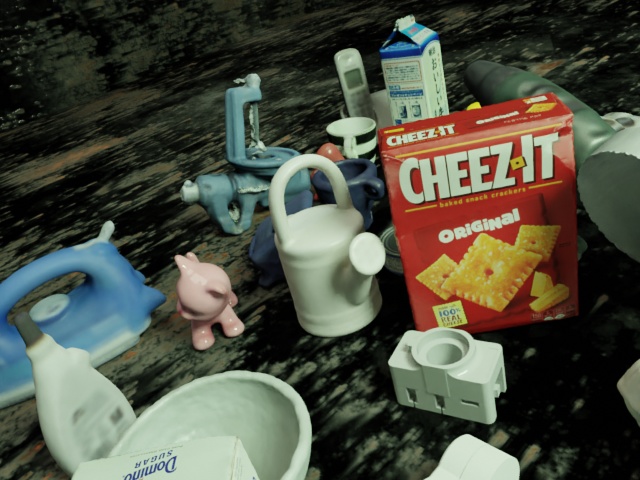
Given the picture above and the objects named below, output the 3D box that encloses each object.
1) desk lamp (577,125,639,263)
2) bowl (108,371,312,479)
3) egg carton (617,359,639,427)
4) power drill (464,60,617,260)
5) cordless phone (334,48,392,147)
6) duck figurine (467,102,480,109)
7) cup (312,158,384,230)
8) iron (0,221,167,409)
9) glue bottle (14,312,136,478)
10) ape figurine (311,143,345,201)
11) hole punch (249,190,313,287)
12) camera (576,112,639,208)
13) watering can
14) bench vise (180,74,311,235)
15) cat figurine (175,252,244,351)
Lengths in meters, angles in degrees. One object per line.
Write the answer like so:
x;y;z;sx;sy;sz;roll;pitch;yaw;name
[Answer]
0.327;-0.022;0.481;0.203;0.214;0.117;-25;30;-18;desk lamp
-0.080;0.187;0.452;0.167;0.075;0.167;-12;29;7;bowl
0.279;0.132;0.381;0.107;0.069;0.150;-13;28;4;egg carton
0.237;-0.084;0.641;0.076;0.209;0.229;-21;29;-10;power drill
0.103;-0.273;1.072;0.148;0.185;0.094;-24;29;-15;cordless phone
0.261;-0.185;0.940;0.077;0.086;0.104;-8;29;13;duck figurine
0.051;-0.054;0.798;0.092;0.095;0.117;-34;33;-30;cup
-0.326;0.088;0.680;0.259;0.142;0.118;-31;32;-26;iron
-0.226;0.134;0.514;0.037;0.173;0.078;3;34;31;glue bottle
0.019;-0.111;0.921;0.076;0.092;0.077;-20;29;-9;ape figurine
-0.047;-0.005;0.762;0.101;0.091;0.108;-12;29;7;hole punch
0.351;-0.124;0.772;0.143;0.101;0.136;-30;31;-25;camera
0.007;0.001;0.616;0.172;0.194;0.101;8;36;36;watering can
-0.118;-0.129;0.884;0.121;0.220;0.208;12;38;40;bench vise
-0.135;0.058;0.664;0.067;0.118;0.127;-21;29;-10;cat figurine
